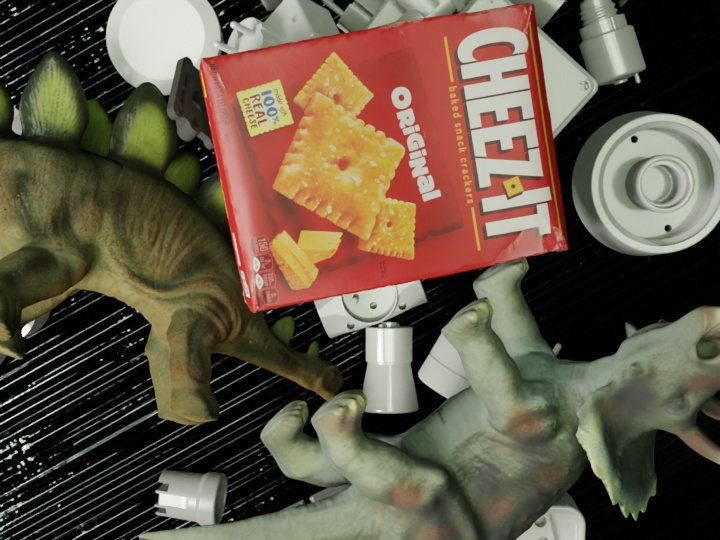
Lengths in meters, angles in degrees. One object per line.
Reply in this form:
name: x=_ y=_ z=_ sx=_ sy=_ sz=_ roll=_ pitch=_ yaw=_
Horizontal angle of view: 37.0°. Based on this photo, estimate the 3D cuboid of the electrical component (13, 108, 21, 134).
electrical component: x=-0.248 y=-0.077 z=0.787 sx=0.066 sy=0.048 sz=0.055 roll=43 pitch=86 yaw=-2

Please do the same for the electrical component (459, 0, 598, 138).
electrical component: x=0.093 y=-0.126 z=0.772 sx=0.109 sy=0.056 sz=0.108 roll=42 pitch=94 yaw=-2

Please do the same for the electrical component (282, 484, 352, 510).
electrical component: x=-0.030 y=0.201 z=0.798 sx=0.095 sy=0.059 sz=0.053 roll=-26 pitch=94 yaw=3

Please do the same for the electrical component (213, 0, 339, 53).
electrical component: x=-0.067 y=-0.150 z=0.746 sx=0.083 sy=0.076 sz=0.047 roll=-42 pitch=53 yaw=27

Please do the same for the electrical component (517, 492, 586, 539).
electrical component: x=0.113 y=0.191 z=0.795 sx=0.095 sy=0.059 sz=0.053 roll=2 pitch=95 yaw=1

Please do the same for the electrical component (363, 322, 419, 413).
electrical component: x=0.022 y=0.071 z=0.797 sx=0.044 sy=0.044 sz=0.065 roll=0 pitch=90 yaw=1

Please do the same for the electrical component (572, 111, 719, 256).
electrical component: x=0.212 y=-0.062 z=0.774 sx=0.108 sy=0.060 sz=0.108 roll=0 pitch=95 yaw=1

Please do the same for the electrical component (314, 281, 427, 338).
electrical component: x=0.000 y=0.000 z=0.789 sx=0.077 sy=0.044 sz=0.079 roll=-21 pitch=94 yaw=2

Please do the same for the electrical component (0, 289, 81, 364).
electrical component: x=-0.260 y=0.028 z=0.780 sx=0.138 sy=0.073 sz=0.052 roll=-42 pitch=93 yaw=4

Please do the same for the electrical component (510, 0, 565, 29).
electrical component: x=0.111 y=-0.214 z=0.772 sx=0.081 sy=0.043 sz=0.043 roll=39 pitch=94 yaw=-2

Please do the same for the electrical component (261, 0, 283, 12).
electrical component: x=-0.041 y=-0.222 z=0.753 sx=0.076 sy=0.083 sz=0.047 roll=-19 pitch=94 yaw=2

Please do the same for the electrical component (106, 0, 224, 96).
electrical component: x=-0.138 y=-0.165 z=0.775 sx=0.080 sy=0.051 sz=0.080 roll=0 pitch=94 yaw=1

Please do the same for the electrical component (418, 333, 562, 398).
electrical component: x=0.120 y=0.081 z=0.790 sx=0.138 sy=0.052 sz=0.073 roll=30 pitch=94 yaw=-1

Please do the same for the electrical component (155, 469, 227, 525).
electrical component: x=-0.127 y=0.170 z=0.808 sx=0.046 sy=0.040 sz=0.040 roll=7 pitch=95 yaw=6

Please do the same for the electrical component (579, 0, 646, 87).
electrical component: x=0.178 y=-0.168 z=0.776 sx=0.040 sy=0.040 sz=0.078 roll=-19 pitch=94 yaw=2

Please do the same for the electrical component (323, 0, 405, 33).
electrical component: x=0.009 y=-0.179 z=0.774 sx=0.076 sy=0.047 sz=0.083 roll=39 pitch=94 yaw=-3
